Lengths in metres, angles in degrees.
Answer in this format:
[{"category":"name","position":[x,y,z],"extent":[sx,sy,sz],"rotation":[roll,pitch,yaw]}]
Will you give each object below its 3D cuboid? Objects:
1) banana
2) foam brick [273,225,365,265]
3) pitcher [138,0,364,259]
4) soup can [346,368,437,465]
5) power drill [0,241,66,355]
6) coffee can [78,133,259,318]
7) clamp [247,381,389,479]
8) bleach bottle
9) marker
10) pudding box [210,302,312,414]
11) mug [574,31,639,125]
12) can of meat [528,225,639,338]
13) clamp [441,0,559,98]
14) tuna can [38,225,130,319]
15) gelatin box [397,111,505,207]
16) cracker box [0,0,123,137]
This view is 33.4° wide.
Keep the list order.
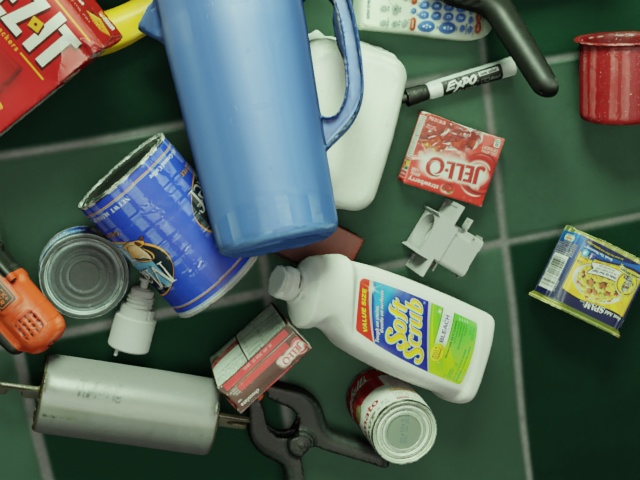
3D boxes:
[{"category":"banana","position":[-0.229,-0.194,0.960],"extent":[0.197,0.037,0.070],"rotation":[0,103,-13]},{"category":"foam brick","position":[-0.007,0.001,1.042],"extent":[0.078,0.053,0.051],"rotation":[26,95,-18]},{"category":"pitcher","position":[-0.049,-0.114,0.929],"extent":[0.144,0.149,0.243],"rotation":[-8,83,-43]},{"category":"soup can","position":[0.071,0.175,1.068],"extent":[0.068,0.102,0.068],"rotation":[-3,102,-12]},{"category":"power drill","position":[-0.352,0.070,0.966],"extent":[0.187,0.057,0.184],"rotation":[-42,89,3]},{"category":"coffee can","position":[-0.137,-0.013,0.983],"extent":[0.103,0.103,0.140],"rotation":[-41,106,-2]},{"category":"clamp","position":[-0.025,0.214,1.088],"extent":[0.171,0.039,0.120],"rotation":[43,84,-11]},{"category":"bleach bottle","position":[0.055,0.081,1.024],"extent":[0.250,0.068,0.102],"rotation":[21,84,-34]},{"category":"marker","position":[0.136,-0.156,1.058],"extent":[0.121,0.020,0.020],"rotation":[-18,105,-8]},{"category":"pudding box","position":[-0.059,0.110,1.020],"extent":[0.090,0.113,0.039],"rotation":[-42,104,-2]},{"category":"mug","position":[0.307,-0.164,1.067],"extent":[0.117,0.093,0.081],"rotation":[-22,115,-45]},{"category":"can of meat","position":[0.282,0.043,1.113],"extent":[0.102,0.057,0.084],"rotation":[25,93,-17]},{"category":"clamp","position":[0.162,-0.234,1.010],"extent":[0.210,0.036,0.164],"rotation":[25,59,-11]},{"category":"tuna can","position":[-0.223,0.031,1.009],"extent":[0.086,0.034,0.086],"rotation":[-2,102,-12]},{"category":"gelatin box","position":[0.131,-0.080,1.067],"extent":[0.089,0.030,0.073],"rotation":[17,97,-15]},{"category":"cracker box","position":[-0.304,-0.167,0.900],"extent":[0.214,0.072,0.164],"rotation":[-35,104,15]}]
